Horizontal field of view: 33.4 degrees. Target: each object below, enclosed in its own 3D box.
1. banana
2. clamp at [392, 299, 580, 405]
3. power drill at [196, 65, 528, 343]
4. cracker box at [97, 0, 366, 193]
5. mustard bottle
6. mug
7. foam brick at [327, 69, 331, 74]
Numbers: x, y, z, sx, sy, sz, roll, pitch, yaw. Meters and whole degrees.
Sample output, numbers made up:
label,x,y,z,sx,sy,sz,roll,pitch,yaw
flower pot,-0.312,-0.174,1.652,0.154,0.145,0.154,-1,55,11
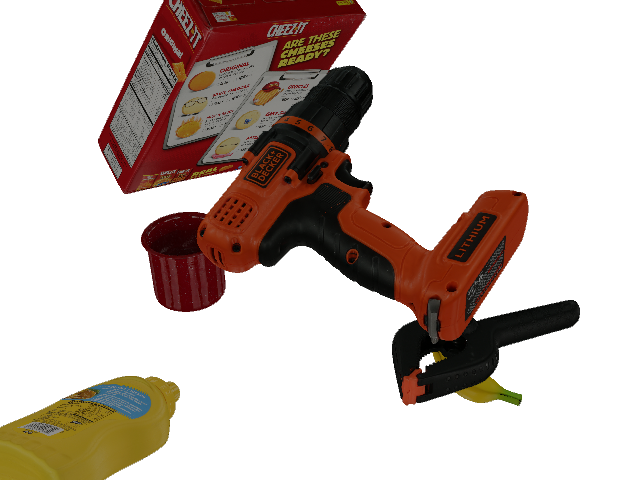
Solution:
label,x,y,z,sx,sy,sz,roll,pitch,yaw
banana,0.153,0.121,1.159,0.069,0.037,0.198,11,27,-17
clamp,0.118,0.082,0.968,0.165,0.036,0.209,18,33,33
power drill,0.037,-0.028,0.707,0.188,0.184,0.057,24,-28,23
cracker box,-0.083,-0.141,0.930,0.163,0.072,0.214,-15,-25,-39
mustard bottle,-0.178,0.152,0.853,0.096,0.058,0.191,6,16,30
mug,-0.159,0.022,1.206,0.117,0.081,0.093,25,43,35
foam brick,-0.024,-0.162,1.163,0.078,0.051,0.053,0,11,-18
